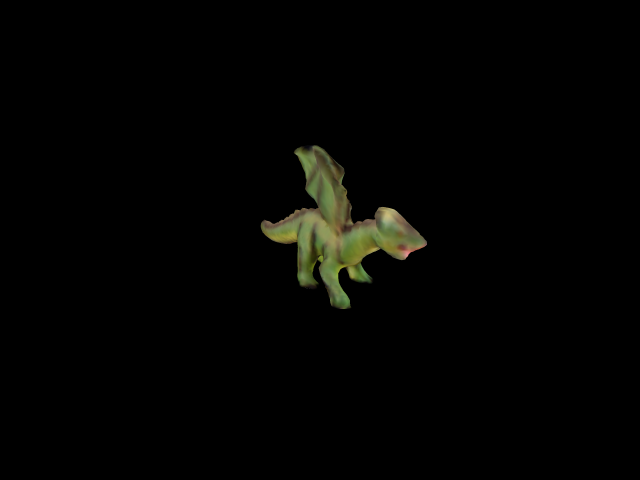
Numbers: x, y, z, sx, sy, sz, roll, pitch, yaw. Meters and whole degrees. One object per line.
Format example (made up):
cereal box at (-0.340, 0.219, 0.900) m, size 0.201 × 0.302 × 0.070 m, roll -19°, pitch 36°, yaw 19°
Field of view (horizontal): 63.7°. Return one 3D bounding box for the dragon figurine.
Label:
dragon figurine at (0.003, -0.043, 0.850) m, size 0.123 × 0.238 × 0.415 m, roll -21°, pitch 35°, yaw -35°
